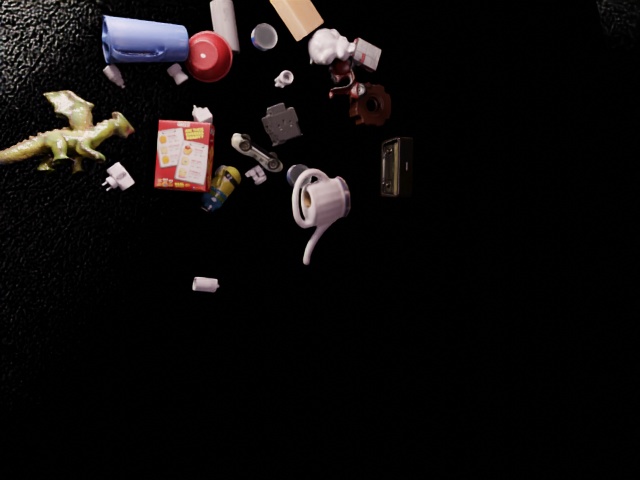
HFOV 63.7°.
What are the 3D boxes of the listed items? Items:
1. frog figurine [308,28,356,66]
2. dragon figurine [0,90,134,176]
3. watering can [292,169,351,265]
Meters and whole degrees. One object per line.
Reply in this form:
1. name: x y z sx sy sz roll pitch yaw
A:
1. frog figurine: 0.043 -0.680 1.823 0.140 0.160 0.120 -66 153 -24
2. dragon figurine: -0.752 -0.316 1.492 0.411 0.120 0.246 0 74 -28
3. watering can: 0.006 -0.094 1.861 0.226 0.105 0.342 -16 112 -27
